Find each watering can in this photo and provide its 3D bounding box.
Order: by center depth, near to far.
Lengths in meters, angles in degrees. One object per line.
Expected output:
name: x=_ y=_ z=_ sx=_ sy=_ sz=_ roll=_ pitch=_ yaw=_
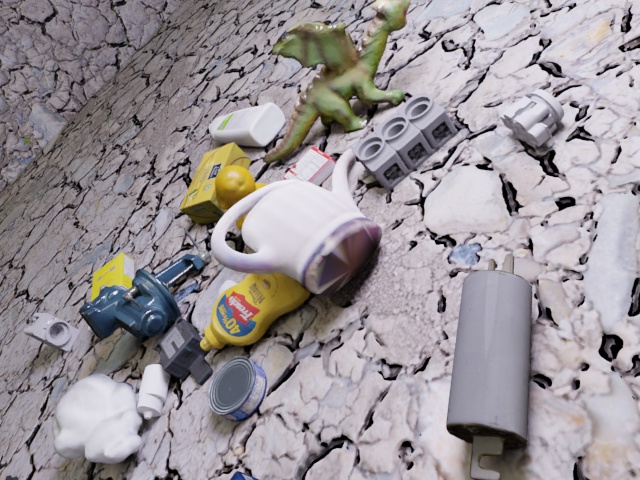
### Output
watering can: x=0.002 y=-0.040 z=0.799 sx=0.227 sy=0.101 sz=0.352 roll=33 pitch=51 yaw=31

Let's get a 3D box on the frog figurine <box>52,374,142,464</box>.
frog figurine: x=-0.352 y=0.292 z=0.814 sx=0.138 sy=0.121 sz=0.160 roll=-32 pitch=23 yaw=-17

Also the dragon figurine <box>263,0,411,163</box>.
dragon figurine: x=0.003 y=-0.307 z=0.969 sx=0.408 sy=0.238 sz=0.125 roll=-30 pitch=45 yaw=13
